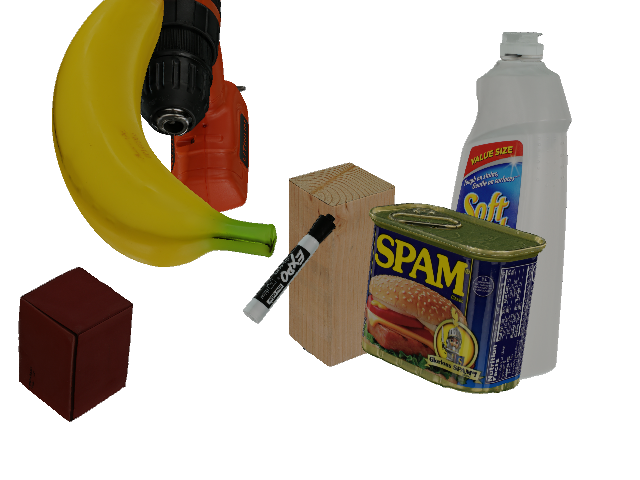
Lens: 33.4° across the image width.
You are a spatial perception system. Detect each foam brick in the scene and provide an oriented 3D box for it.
[{"bbox_3d":[-0.161,0.067,0.700,0.053,0.078,0.051,32,40,24],"label":"foam brick"}]

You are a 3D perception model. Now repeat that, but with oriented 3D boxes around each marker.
[{"bbox_3d":[-0.026,0.023,0.972,0.020,0.121,0.020,36,-15,11],"label":"marker"}]

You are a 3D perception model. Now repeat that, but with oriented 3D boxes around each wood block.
[{"bbox_3d":[0.022,0.028,1.235,0.090,0.206,0.090,-17,32,-30],"label":"wood block"}]

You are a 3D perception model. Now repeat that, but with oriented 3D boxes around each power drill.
[{"bbox_3d":[-0.081,-0.100,0.685,0.057,0.184,0.188,-2,-34,0],"label":"power drill"}]

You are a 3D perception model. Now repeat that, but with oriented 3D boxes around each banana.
[{"bbox_3d":[-0.080,-0.050,0.455,0.069,0.037,0.198,-8,46,-20],"label":"banana"}]

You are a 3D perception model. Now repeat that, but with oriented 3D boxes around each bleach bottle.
[{"bbox_3d":[0.137,-0.029,0.801,0.067,0.251,0.103,-8,15,-36],"label":"bleach bottle"}]

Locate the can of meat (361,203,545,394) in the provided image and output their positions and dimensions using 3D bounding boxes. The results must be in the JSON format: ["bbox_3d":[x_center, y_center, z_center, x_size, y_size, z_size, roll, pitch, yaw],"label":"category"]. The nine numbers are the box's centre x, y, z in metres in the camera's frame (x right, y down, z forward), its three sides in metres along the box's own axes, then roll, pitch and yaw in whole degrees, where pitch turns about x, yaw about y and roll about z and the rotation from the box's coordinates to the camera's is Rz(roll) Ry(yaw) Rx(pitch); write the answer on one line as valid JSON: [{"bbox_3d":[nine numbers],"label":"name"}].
[{"bbox_3d":[0.071,0.031,0.603,0.057,0.084,0.102,-8,20,-41],"label":"can of meat"}]

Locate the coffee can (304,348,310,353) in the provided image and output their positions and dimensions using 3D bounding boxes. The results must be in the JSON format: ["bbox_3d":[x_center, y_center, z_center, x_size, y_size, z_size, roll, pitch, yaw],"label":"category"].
[{"bbox_3d":[0.022,0.083,1.526,0.103,0.140,0.103,0,21,0],"label":"coffee can"}]
